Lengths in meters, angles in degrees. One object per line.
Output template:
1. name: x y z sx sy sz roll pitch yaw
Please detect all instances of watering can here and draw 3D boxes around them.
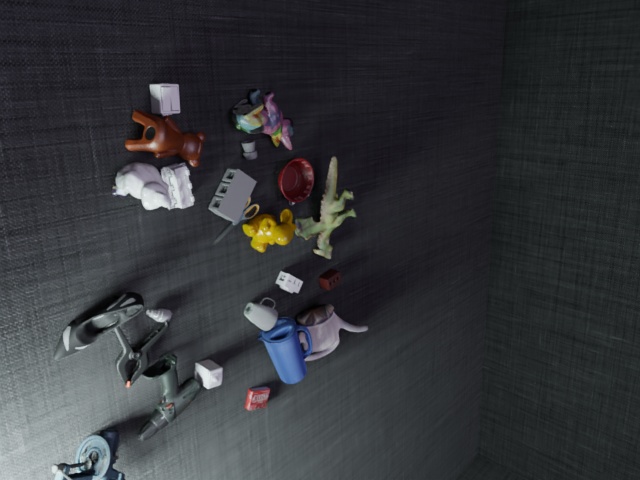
1. watering can: 0.035 0.351 2.065 0.350 0.105 0.220 -23 118 -23

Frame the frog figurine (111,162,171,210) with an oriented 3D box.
1. frog figurine: -0.464 -0.146 1.379 0.136 0.160 0.123 28 78 -47

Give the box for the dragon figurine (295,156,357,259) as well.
1. dragon figurine: 0.006 -0.097 1.935 0.246 0.123 0.401 -38 133 -25
